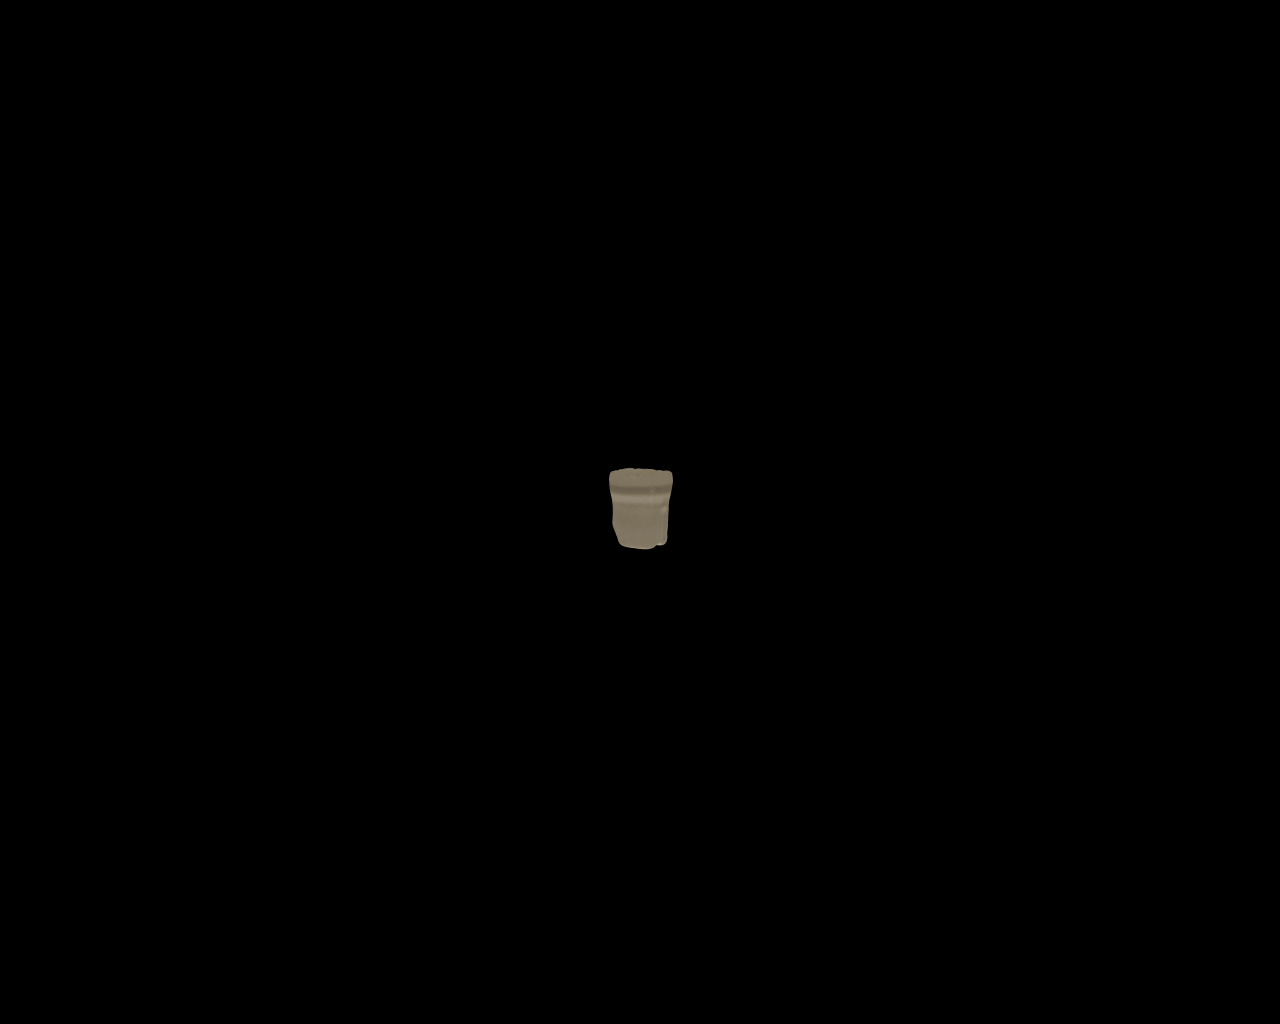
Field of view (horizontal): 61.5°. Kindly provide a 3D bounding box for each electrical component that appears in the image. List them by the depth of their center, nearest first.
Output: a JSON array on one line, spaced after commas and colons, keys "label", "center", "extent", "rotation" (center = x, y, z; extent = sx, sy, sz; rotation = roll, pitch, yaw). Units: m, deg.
[{"label": "electrical component", "center": [0.001, -0.003, 0.650], "extent": [0.040, 0.046, 0.040], "rotation": [0, 7, 0]}]
